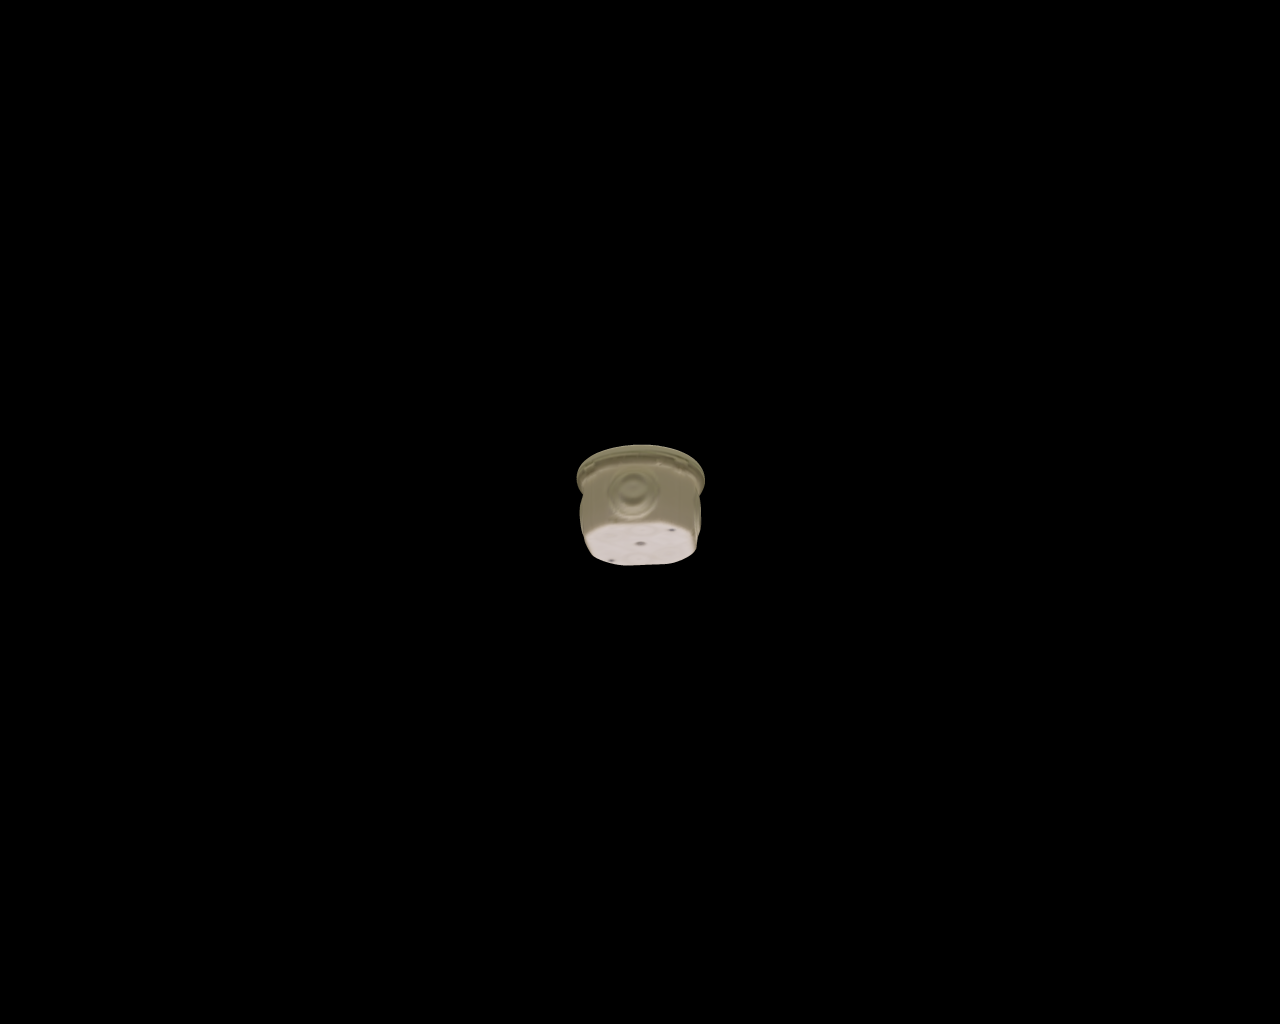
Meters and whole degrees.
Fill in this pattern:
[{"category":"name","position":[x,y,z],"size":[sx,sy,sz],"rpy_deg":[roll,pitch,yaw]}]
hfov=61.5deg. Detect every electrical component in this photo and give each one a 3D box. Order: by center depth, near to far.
[{"category":"electrical component","position":[0.001,-0.003,0.650],"size":[0.080,0.051,0.080],"rpy_deg":[0,-26,0]}]
